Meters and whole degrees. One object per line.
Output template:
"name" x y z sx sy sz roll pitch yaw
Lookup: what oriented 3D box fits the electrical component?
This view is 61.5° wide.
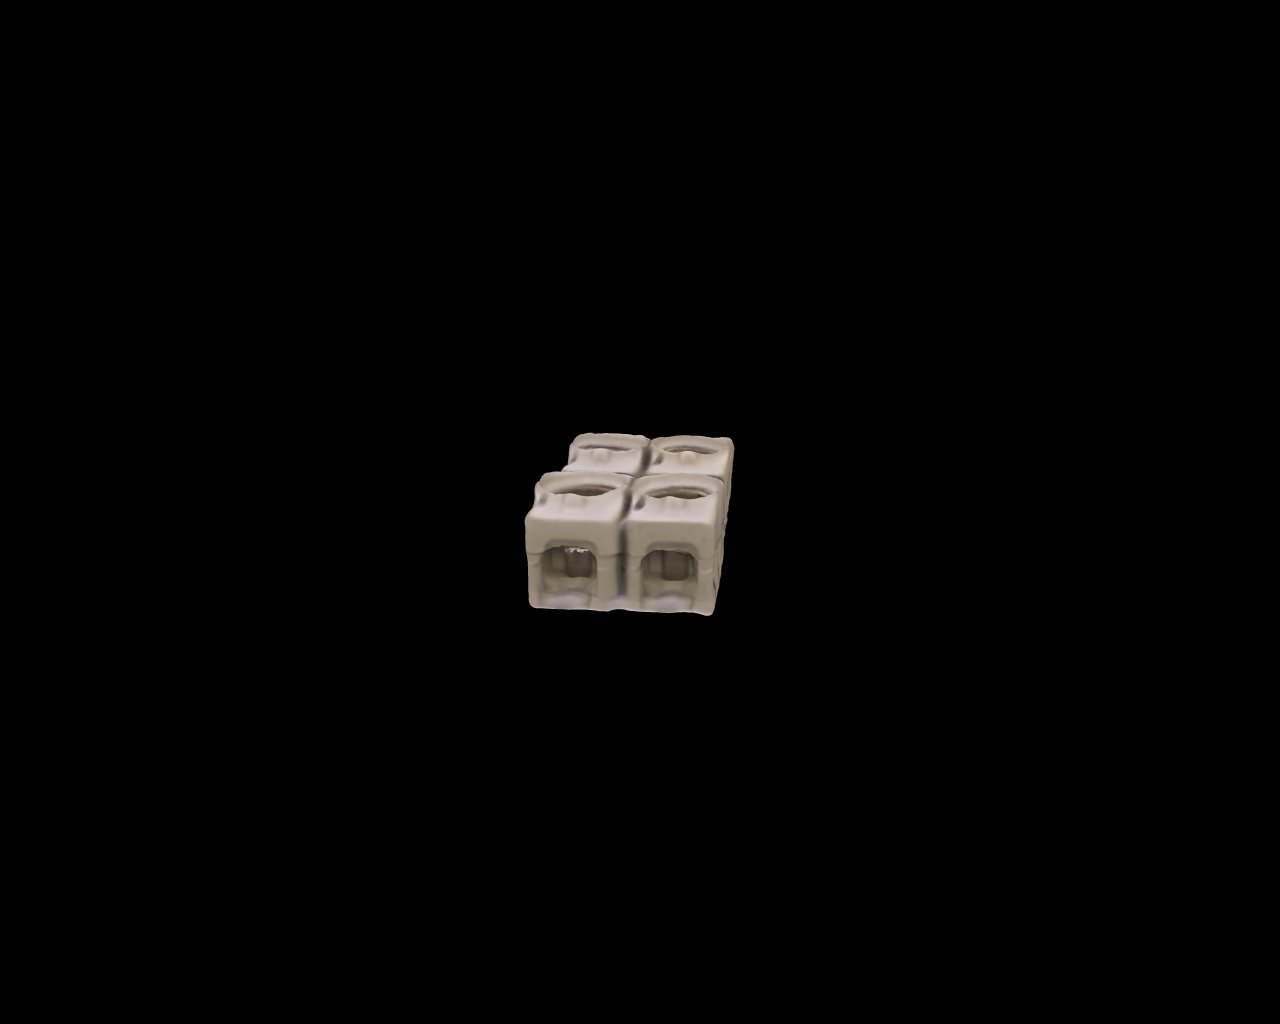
"electrical component" 0.001 -0.003 0.650 0.105 0.060 0.186 2 18 7
